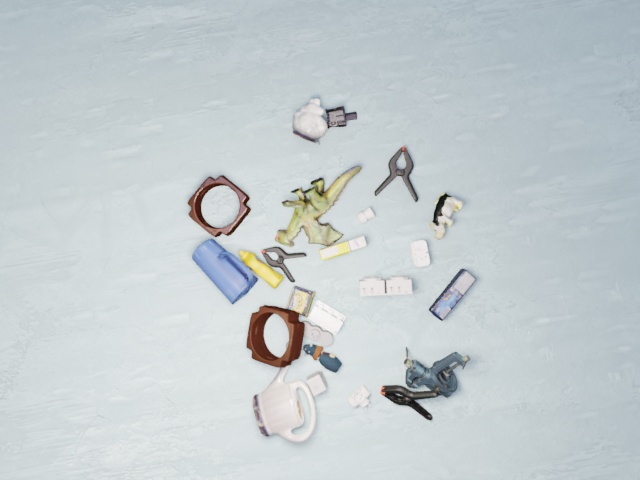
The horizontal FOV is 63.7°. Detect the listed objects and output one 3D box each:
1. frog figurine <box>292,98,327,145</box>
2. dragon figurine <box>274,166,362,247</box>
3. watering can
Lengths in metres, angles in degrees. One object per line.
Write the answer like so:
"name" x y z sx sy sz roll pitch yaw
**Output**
"frog figurine" -0.031 -0.453 1.932 0.138 0.123 0.158 26 101 23
"dragon figurine" 0.006 -0.097 1.933 0.410 0.123 0.240 -23 103 4
"watering can" -0.144 0.571 1.889 0.224 0.103 0.352 -20 72 3
